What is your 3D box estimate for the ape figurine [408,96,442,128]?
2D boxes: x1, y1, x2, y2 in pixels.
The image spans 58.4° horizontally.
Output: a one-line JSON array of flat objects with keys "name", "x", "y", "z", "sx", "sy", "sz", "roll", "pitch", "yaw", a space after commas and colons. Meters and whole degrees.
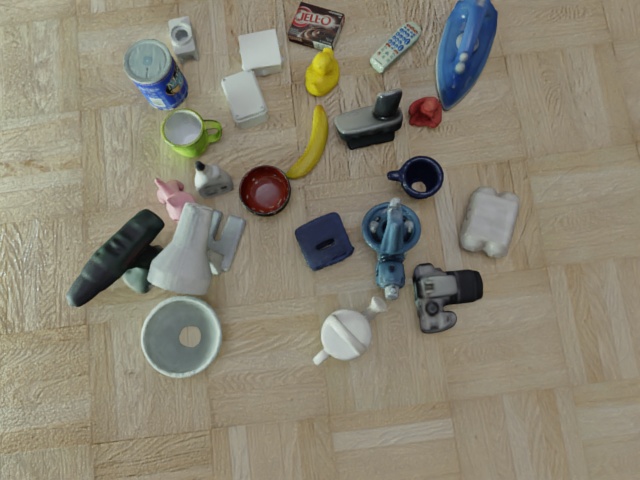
[{"name": "ape figurine", "x": 0.238, "y": -0.288, "z": 1.263, "sx": 0.076, "sy": 0.092, "sz": 0.077, "roll": -42, "pitch": 80, "yaw": -6}]

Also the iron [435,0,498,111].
[{"name": "iron", "x": 0.323, "y": -0.428, "z": 1.262, "sx": 0.118, "sy": 0.141, "sz": 0.258, "roll": 16, "pitch": 80, "yaw": 6}]

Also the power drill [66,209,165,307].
[{"name": "power drill", "x": -0.390, "y": 0.049, "z": 1.160, "sx": 0.075, "sy": 0.208, "sz": 0.230, "roll": 34, "pitch": 82, "yaw": 9}]

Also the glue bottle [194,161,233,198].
[{"name": "glue bottle", "x": -0.235, "y": -0.134, "z": 1.209, "sx": 0.078, "sy": 0.173, "sz": 0.037, "roll": -16, "pitch": 78, "yaw": -1}]

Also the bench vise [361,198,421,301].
[{"name": "bench vise", "x": 0.155, "y": 0.006, "z": 1.142, "sx": 0.121, "sy": 0.220, "sz": 0.207, "roll": -18, "pitch": 78, "yaw": -1}]

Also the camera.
[{"name": "camera", "x": 0.266, "y": 0.115, "z": 1.177, "sx": 0.137, "sy": 0.101, "sz": 0.143, "roll": -6, "pitch": 79, "yaw": 1}]

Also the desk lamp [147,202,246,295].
[{"name": "desk lamp", "x": -0.247, "y": 0.015, "z": 1.159, "sx": 0.118, "sy": 0.213, "sz": 0.203, "roll": 17, "pitch": 80, "yaw": 6}]

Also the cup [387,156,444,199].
[{"name": "cup", "x": 0.200, "y": -0.125, "z": 1.231, "sx": 0.117, "sy": 0.095, "sz": 0.092, "roll": 3, "pitch": 79, "yaw": 3}]

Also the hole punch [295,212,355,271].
[{"name": "hole punch", "x": 0.011, "y": 0.004, "z": 1.214, "sx": 0.108, "sy": 0.091, "sz": 0.101, "roll": -25, "pitch": 79, "yaw": -3}]

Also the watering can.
[{"name": "watering can", "x": 0.056, "y": 0.179, "z": 1.125, "sx": 0.101, "sy": 0.194, "sz": 0.173, "roll": 26, "pitch": 81, "yaw": 7}]

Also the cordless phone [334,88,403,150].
[{"name": "cordless phone", "x": 0.105, "y": -0.273, "z": 1.218, "sx": 0.147, "sy": 0.185, "sz": 0.094, "roll": -17, "pitch": 78, "yaw": -1}]

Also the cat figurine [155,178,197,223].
[{"name": "cat figurine", "x": -0.308, "y": -0.085, "z": 1.230, "sx": 0.067, "sy": 0.118, "sz": 0.127, "roll": -43, "pitch": 80, "yaw": -6}]

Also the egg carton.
[{"name": "egg carton", "x": 0.361, "y": -0.039, "z": 1.220, "sx": 0.107, "sy": 0.069, "sz": 0.150, "roll": 16, "pitch": 80, "yaw": 5}]

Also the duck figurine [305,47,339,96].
[{"name": "duck figurine", "x": 0.004, "y": -0.385, "z": 1.294, "sx": 0.077, "sy": 0.086, "sz": 0.105, "roll": 24, "pitch": 81, "yaw": 7}]

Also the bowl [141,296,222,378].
[{"name": "bowl", "x": -0.279, "y": 0.202, "z": 1.194, "sx": 0.167, "sy": 0.075, "sz": 0.167, "roll": 0, "pitch": 79, "yaw": 2}]
